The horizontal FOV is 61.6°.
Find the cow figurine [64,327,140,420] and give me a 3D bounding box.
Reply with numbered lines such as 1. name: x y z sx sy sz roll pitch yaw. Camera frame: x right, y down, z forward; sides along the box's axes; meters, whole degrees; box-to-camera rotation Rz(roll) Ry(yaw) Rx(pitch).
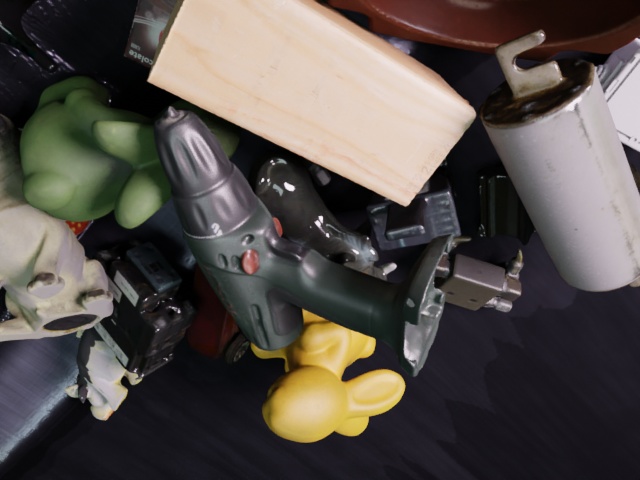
1. cow figurine: -0.272 0.158 0.673 0.098 0.068 0.167 34 120 -6

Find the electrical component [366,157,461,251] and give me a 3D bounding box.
1. electrical component: 0.081 -0.023 0.457 0.075 0.119 0.047 -13 120 16

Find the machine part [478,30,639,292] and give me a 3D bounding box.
1. machine part: 0.187 -0.042 0.398 0.079 0.079 0.243 -25 122 24

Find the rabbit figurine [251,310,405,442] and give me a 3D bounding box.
1. rabbit figurine: -0.004 0.138 0.551 0.162 0.173 0.122 37 118 -10

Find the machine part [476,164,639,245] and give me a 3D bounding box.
1. machine part: 0.211 -0.036 0.476 0.139 0.039 0.084 -2 119 12

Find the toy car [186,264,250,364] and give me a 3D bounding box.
1. toy car: -0.107 0.050 0.580 0.089 0.053 0.202 27 125 16

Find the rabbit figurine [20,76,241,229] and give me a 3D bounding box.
1. rabbit figurine: -0.154 -0.083 0.453 0.170 0.159 0.121 -13 112 0

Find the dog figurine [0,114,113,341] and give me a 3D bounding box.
1. dog figurine: -0.275 -0.012 0.512 0.121 0.190 0.172 -15 159 -11

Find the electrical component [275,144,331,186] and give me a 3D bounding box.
1. electrical component: -0.007 -0.094 0.482 0.063 0.021 0.094 -27 115 25

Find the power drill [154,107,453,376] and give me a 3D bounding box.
1. power drill: -0.012 0.016 0.402 0.208 0.086 0.231 10 137 19

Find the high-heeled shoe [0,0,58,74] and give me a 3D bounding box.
1. high-heeled shoe: -0.206 -0.241 0.392 0.145 0.086 0.248 44 114 -2

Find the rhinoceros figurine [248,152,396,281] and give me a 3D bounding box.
1. rhinoceros figurine: -0.001 -0.002 0.497 0.112 0.073 0.190 -18 120 40

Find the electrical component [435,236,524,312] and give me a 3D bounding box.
1. electrical component: 0.152 0.033 0.532 0.102 0.045 0.078 15 154 3

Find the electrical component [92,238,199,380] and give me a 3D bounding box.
1. electrical component: -0.194 0.068 0.576 0.115 0.058 0.134 45 130 13

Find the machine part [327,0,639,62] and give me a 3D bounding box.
1. machine part: 0.103 -0.179 0.296 0.202 0.201 0.087 12 90 3
